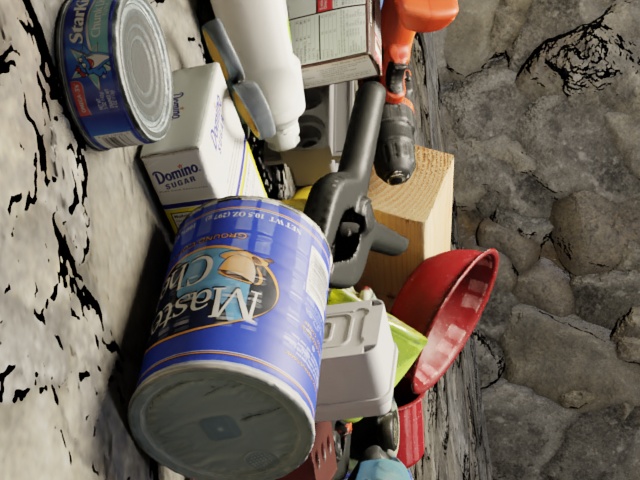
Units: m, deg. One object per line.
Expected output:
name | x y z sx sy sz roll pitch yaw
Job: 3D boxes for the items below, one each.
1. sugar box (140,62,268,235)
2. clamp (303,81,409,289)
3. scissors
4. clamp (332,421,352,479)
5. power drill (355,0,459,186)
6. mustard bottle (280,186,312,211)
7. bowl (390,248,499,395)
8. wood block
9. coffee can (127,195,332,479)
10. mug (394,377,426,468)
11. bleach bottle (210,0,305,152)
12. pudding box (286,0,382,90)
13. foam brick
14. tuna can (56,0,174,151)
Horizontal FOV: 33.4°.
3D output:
sugar box | -0.067 -0.021 0.721 0.093 0.048 0.176 -85 160 -47
clamp | 0.025 -0.032 0.872 0.209 0.036 0.164 -43 128 -59
scissors | -0.063 -0.112 0.778 0.096 0.016 0.202 64 -6 -12
clamp | 0.000 0.196 0.944 0.171 0.039 0.120 13 73 -72
power drill | 0.074 -0.168 0.983 0.188 0.057 0.184 109 -23 -55
mustard bottle | -0.006 0.001 0.965 0.191 0.058 0.096 -43 127 -76
bowl | 0.113 0.069 1.049 0.162 0.055 0.162 -47 155 -31
wood block | 0.082 -0.004 1.115 0.206 0.091 0.090 83 28 -56
coffee can | -0.048 0.057 0.628 0.140 0.103 0.103 -83 162 -47
mug | 0.066 0.202 1.150 0.117 0.093 0.081 -41 131 -57
bleach bottle | -0.052 -0.176 0.818 0.102 0.068 0.251 -94 173 -54
pudding box | -0.004 -0.179 0.927 0.039 0.114 0.090 45 40 -59
foam brick | -0.021 0.166 0.826 0.078 0.051 0.053 -21 105 -77
tuna can | -0.109 -0.093 0.582 0.086 0.034 0.086 -6 90 -78
